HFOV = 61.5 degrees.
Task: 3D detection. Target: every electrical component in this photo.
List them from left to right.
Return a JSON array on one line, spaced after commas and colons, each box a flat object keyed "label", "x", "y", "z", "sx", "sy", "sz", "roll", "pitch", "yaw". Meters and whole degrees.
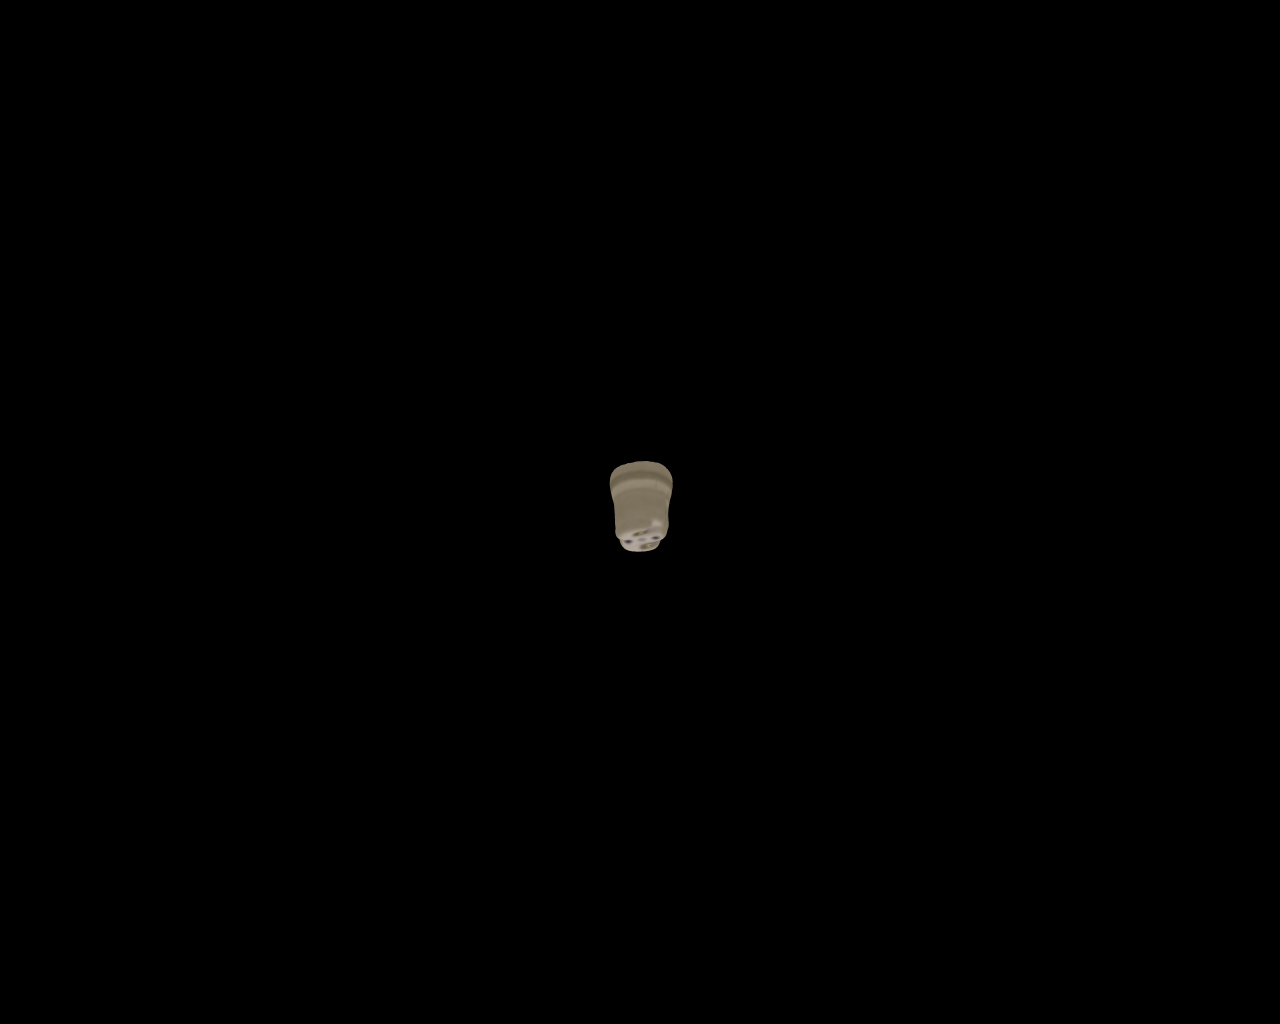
[{"label": "electrical component", "x": 0.001, "y": -0.003, "z": 0.650, "sx": 0.040, "sy": 0.046, "sz": 0.040, "roll": 0, "pitch": -28, "yaw": 0}]
